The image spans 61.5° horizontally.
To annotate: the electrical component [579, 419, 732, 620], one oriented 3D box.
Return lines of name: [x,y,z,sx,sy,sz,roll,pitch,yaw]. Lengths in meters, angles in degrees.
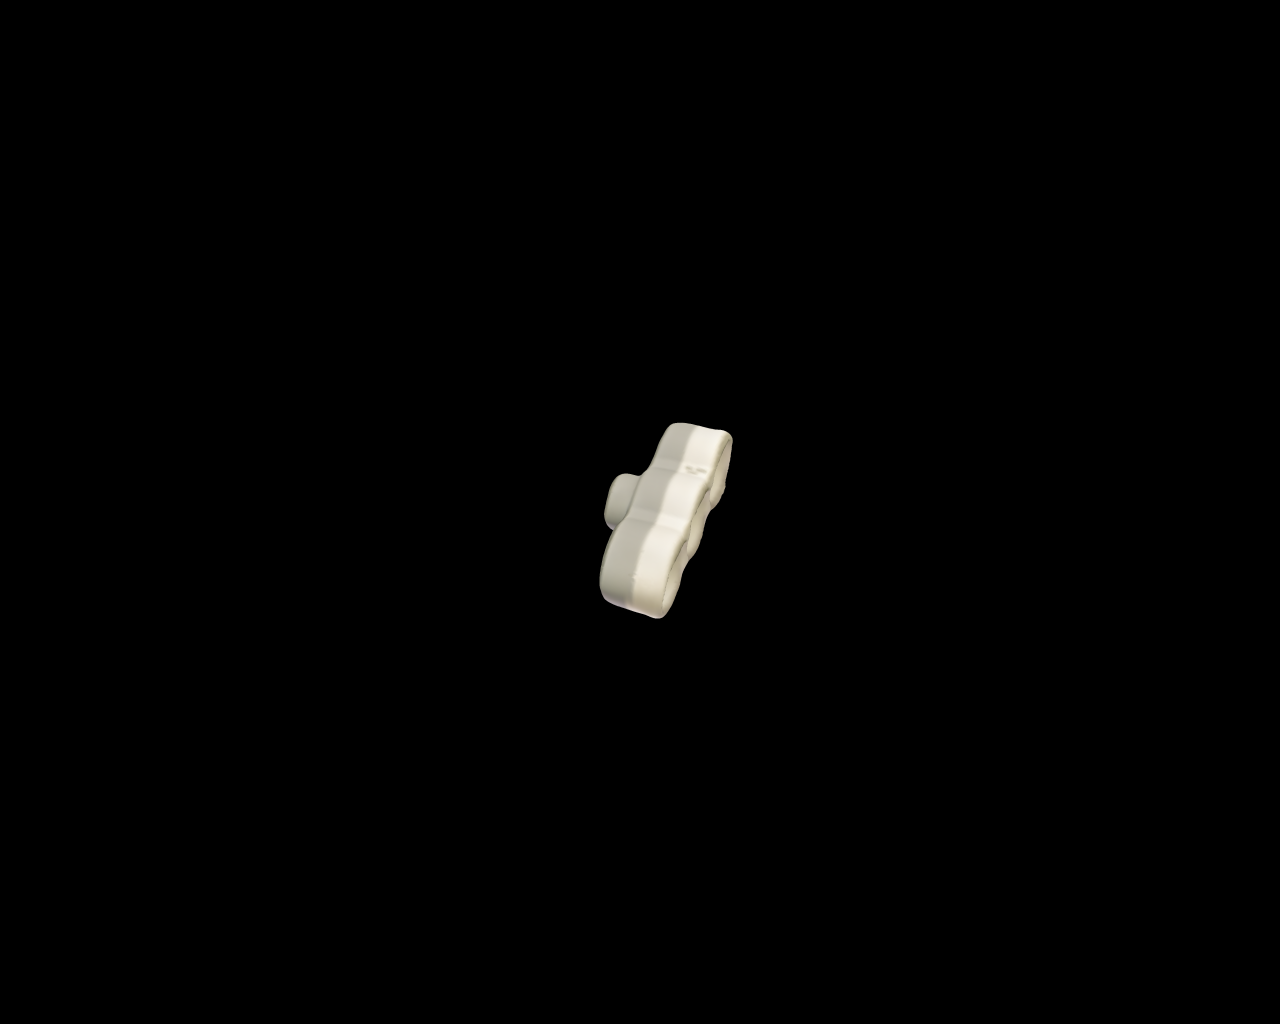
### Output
electrical component: [0.001,-0.003,0.650,0.074,0.138,0.052,16,-39,13]
